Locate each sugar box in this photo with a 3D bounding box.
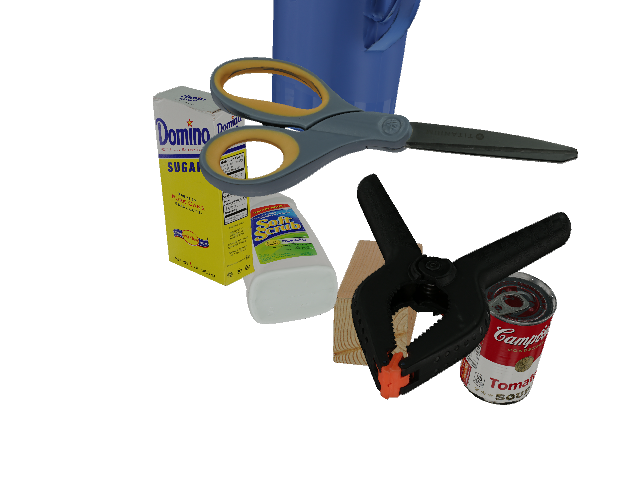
[{"bbox_3d":[-0.112,-0.053,1.027,0.093,0.176,0.048,19,34,41],"label":"sugar box"}]

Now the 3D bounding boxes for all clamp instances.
[{"bbox_3d":[0.070,0.025,0.755,0.165,0.036,0.209,17,43,21],"label":"clamp"}]

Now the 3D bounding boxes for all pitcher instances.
[{"bbox_3d":[0.025,-0.213,0.896,0.145,0.243,0.149,8,17,11],"label":"pitcher"}]

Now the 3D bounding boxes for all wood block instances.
[{"bbox_3d":[0.077,0.077,1.375,0.091,0.090,0.206,4,21,9],"label":"wood block"}]

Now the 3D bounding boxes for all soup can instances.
[{"bbox_3d":[0.164,0.087,0.944,0.068,0.102,0.068,4,38,-3],"label":"soup can"}]

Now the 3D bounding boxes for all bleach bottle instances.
[{"bbox_3d":[-0.059,0.002,1.238,0.102,0.068,0.251,-8,29,-13],"label":"bleach bottle"}]

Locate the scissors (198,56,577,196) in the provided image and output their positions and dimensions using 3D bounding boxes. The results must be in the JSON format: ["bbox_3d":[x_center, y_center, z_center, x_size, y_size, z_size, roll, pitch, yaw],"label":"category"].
[{"bbox_3d":[0.023,-0.044,0.562,0.202,0.096,0.016,22,-26,18],"label":"scissors"}]
